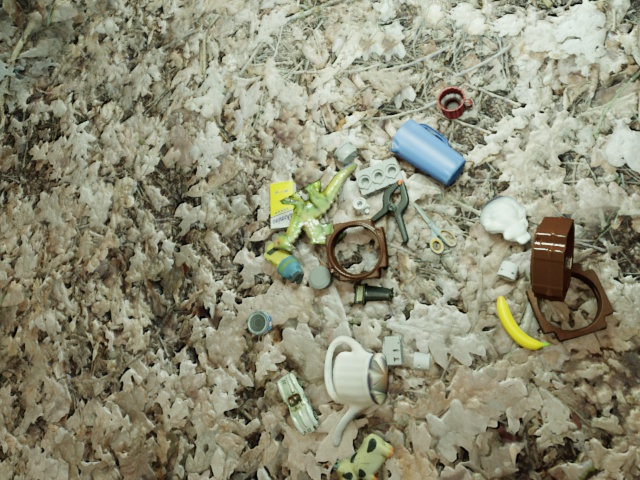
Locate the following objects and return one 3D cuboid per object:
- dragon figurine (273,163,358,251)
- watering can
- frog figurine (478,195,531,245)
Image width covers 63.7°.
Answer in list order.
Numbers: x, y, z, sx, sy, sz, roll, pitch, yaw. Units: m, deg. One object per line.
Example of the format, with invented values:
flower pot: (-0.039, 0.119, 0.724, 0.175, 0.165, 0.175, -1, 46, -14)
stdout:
dragon figurine: (0.006, -0.092, 1.838, 0.412, 0.121, 0.243, -27, 89, -7)
watering can: (0.114, 0.479, 1.624, 0.223, 0.104, 0.350, -9, 80, 35)
frog figurine: (0.583, -0.055, 1.607, 0.138, 0.120, 0.163, -21, 57, -7)
